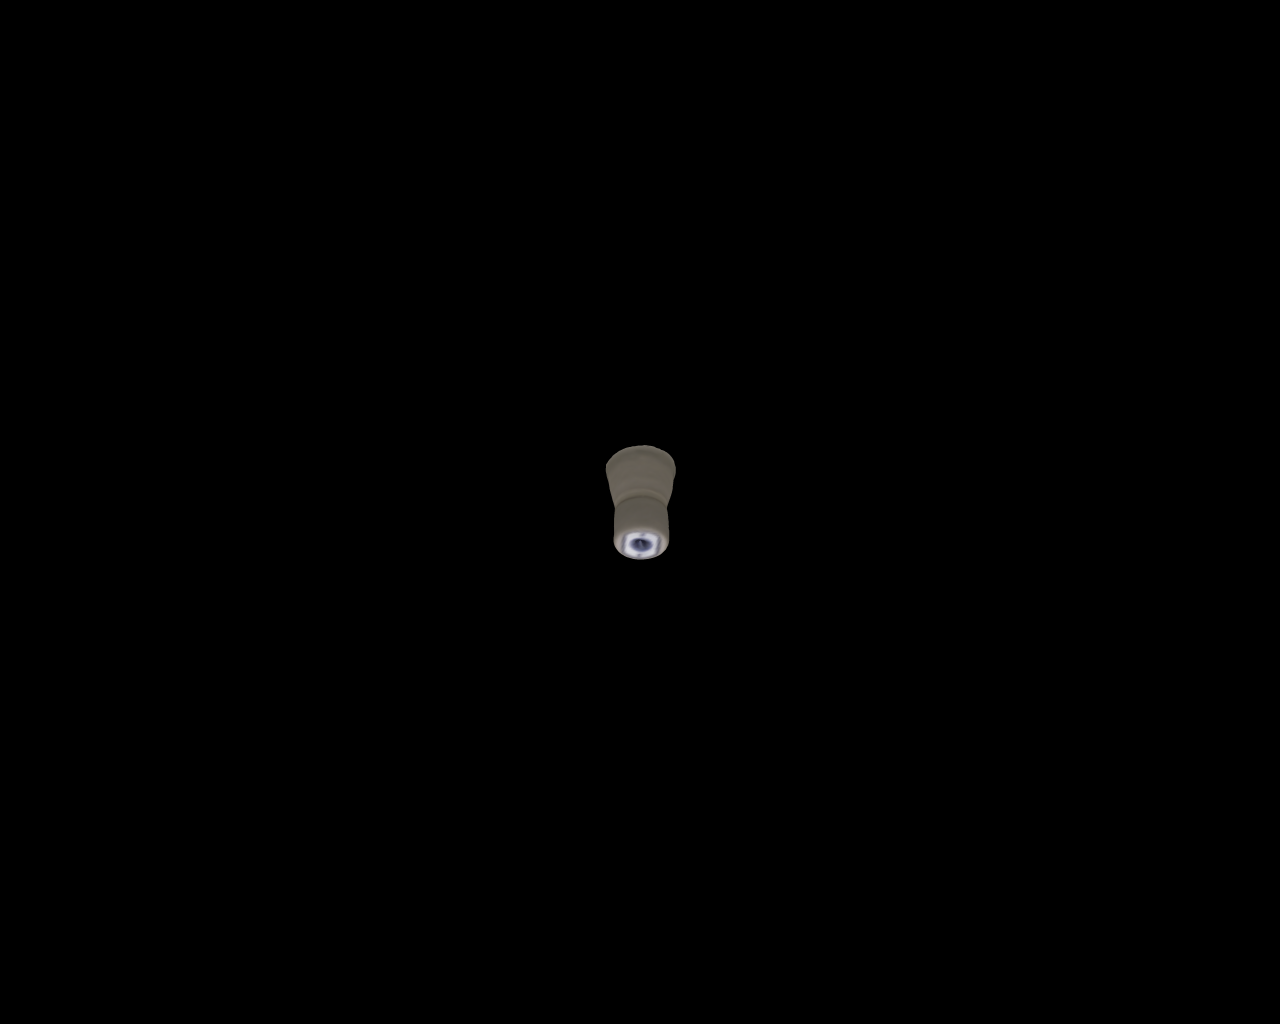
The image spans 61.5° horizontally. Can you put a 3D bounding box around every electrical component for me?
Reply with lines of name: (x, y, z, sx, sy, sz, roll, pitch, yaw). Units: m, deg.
electrical component: (0.001, -0.003, 0.650, 0.044, 0.065, 0.044, 0, -40, 0)
